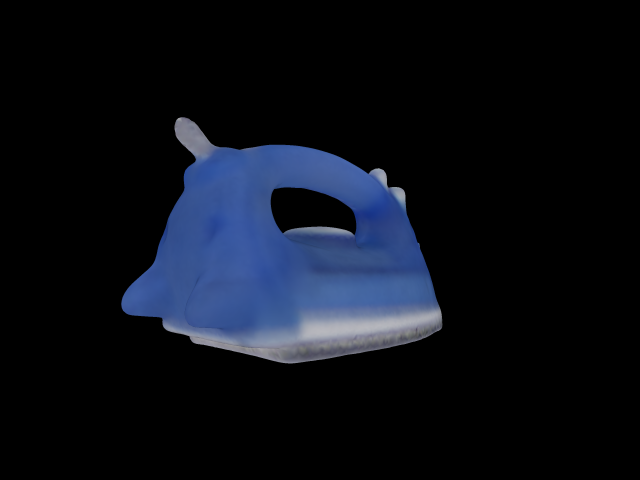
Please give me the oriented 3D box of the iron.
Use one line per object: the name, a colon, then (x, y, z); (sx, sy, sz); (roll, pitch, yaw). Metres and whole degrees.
iron: (0.004, 0.001, 0.400); (0.259, 0.141, 0.118); (0, 0, -43)
